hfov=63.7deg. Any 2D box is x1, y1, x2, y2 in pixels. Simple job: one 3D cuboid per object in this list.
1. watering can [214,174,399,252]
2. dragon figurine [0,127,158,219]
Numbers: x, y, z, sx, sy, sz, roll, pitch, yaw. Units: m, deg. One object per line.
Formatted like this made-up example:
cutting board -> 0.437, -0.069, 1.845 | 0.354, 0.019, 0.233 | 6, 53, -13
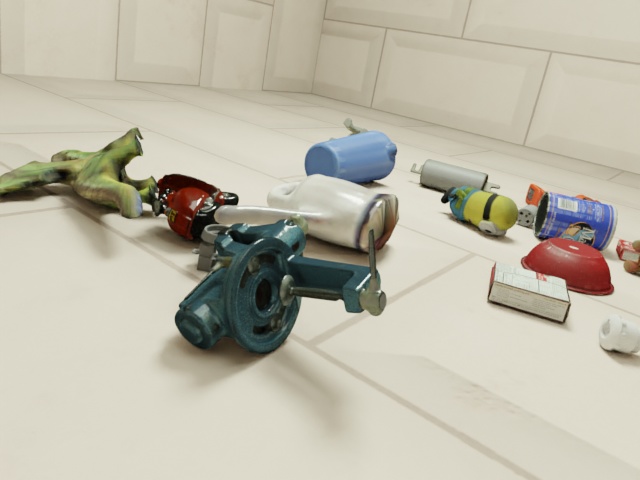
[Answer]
watering can -> 0.003, -0.043, 0.854 | 0.225, 0.102, 0.351 | 19, 22, 21
dragon figurine -> -0.402, -0.095, 0.851 | 0.243, 0.120, 0.416 | -12, 23, -10
